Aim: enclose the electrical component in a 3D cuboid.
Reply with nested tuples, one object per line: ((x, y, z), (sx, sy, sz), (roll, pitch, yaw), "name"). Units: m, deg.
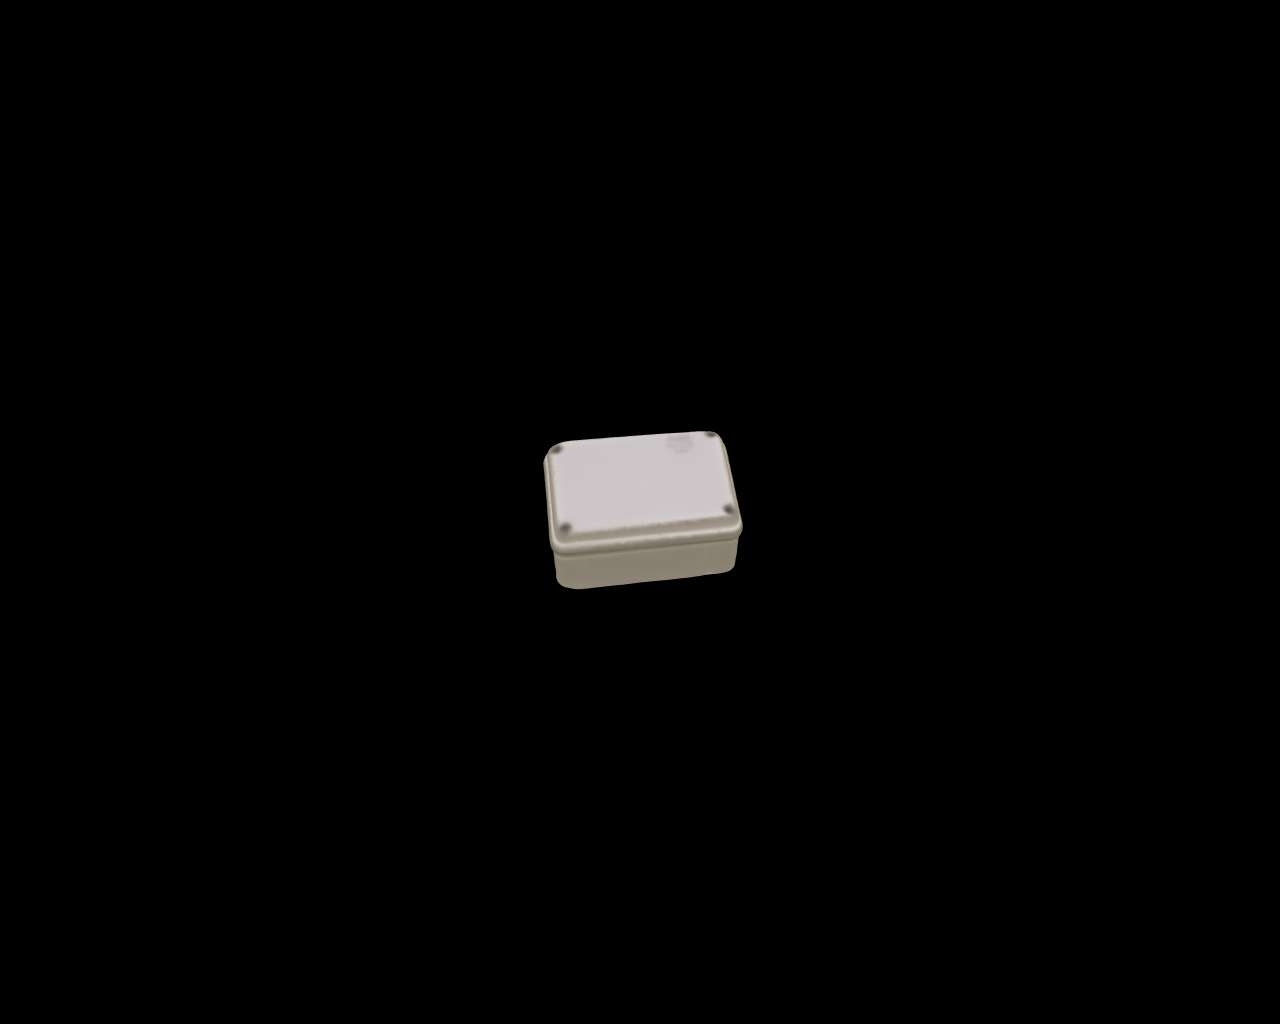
((0.001, -0.003, 0.650), (0.113, 0.078, 0.057), (-5, -37, -4), "electrical component")
